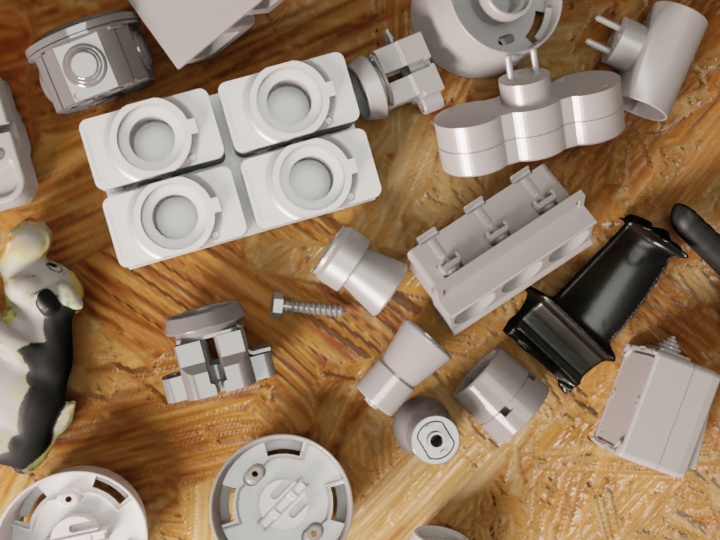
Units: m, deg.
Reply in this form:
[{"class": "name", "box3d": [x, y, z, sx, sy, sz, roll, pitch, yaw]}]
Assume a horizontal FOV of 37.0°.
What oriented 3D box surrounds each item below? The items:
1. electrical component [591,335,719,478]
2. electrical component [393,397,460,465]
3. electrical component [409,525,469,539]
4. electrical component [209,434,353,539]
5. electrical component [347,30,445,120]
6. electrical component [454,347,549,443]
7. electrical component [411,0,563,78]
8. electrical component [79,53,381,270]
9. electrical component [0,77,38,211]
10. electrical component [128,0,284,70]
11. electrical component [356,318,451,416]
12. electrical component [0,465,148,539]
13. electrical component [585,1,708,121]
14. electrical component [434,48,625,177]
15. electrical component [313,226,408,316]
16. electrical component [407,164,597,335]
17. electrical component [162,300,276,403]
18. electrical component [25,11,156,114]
[{"class": "electrical component", "box3d": [0.222, 0.097, 0.788, 0.061, 0.062, 0.096, 21, 89, -6]}, {"class": "electrical component", "box3d": [0.049, 0.117, 0.769, 0.044, 0.065, 0.044, 0, 91, -6]}, {"class": "electrical component", "box3d": [0.055, 0.219, 0.782, 0.066, 0.048, 0.055, 11, 97, -6]}, {"class": "electrical component", "box3d": [-0.055, 0.166, 0.757, 0.099, 0.064, 0.099, 1, 79, -5]}, {"class": "electrical component", "box3d": [0.023, -0.137, 0.774, 0.055, 0.048, 0.066, -24, 93, -13]}, {"class": "electrical component", "box3d": [0.101, 0.089, 0.781, 0.047, 0.055, 0.055, 43, 87, -1]}, {"class": "electrical component", "box3d": [0.094, -0.194, 0.783, 0.099, 0.064, 0.099, 1, 85, -18]}, {"class": "electrical component", "box3d": [-0.089, -0.076, 0.755, 0.186, 0.060, 0.105, -16, 92, -5]}, {"class": "electrical component", "box3d": [-0.260, -0.088, 0.738, 0.054, 0.059, 0.095, -16, 92, -5]}, {"class": "electrical component", "box3d": [-0.129, -0.246, 0.729, 0.105, 0.060, 0.186, -34, 94, 21]}, {"class": "electrical component", "box3d": [0.029, 0.073, 0.780, 0.044, 0.044, 0.065, 41, 92, -5]}, {"class": "electrical component", "box3d": [-0.197, 0.185, 0.746, 0.099, 0.064, 0.099, 0, 91, -6]}, {"class": "electrical component", "box3d": [0.205, -0.161, 0.793, 0.079, 0.043, 0.077, 24, 88, -5]}, {"class": "electrical component", "box3d": [0.120, -0.121, 0.768, 0.138, 0.052, 0.073, -16, 117, -5]}, {"class": "electrical component", "box3d": [0.000, 0.000, 0.773, 0.055, 0.045, 0.045, 34, 87, -5]}, {"class": "electrical component", "box3d": [0.099, -0.017, 0.770, 0.121, 0.078, 0.063, -33, 70, -5]}, {"class": "electrical component", "box3d": [-0.104, 0.055, 0.758, 0.078, 0.058, 0.057, -15, 95, -5]}, {"class": "electrical component", "box3d": [-0.183, -0.142, 0.736, 0.080, 0.080, 0.051, -22, 97, -5]}]
